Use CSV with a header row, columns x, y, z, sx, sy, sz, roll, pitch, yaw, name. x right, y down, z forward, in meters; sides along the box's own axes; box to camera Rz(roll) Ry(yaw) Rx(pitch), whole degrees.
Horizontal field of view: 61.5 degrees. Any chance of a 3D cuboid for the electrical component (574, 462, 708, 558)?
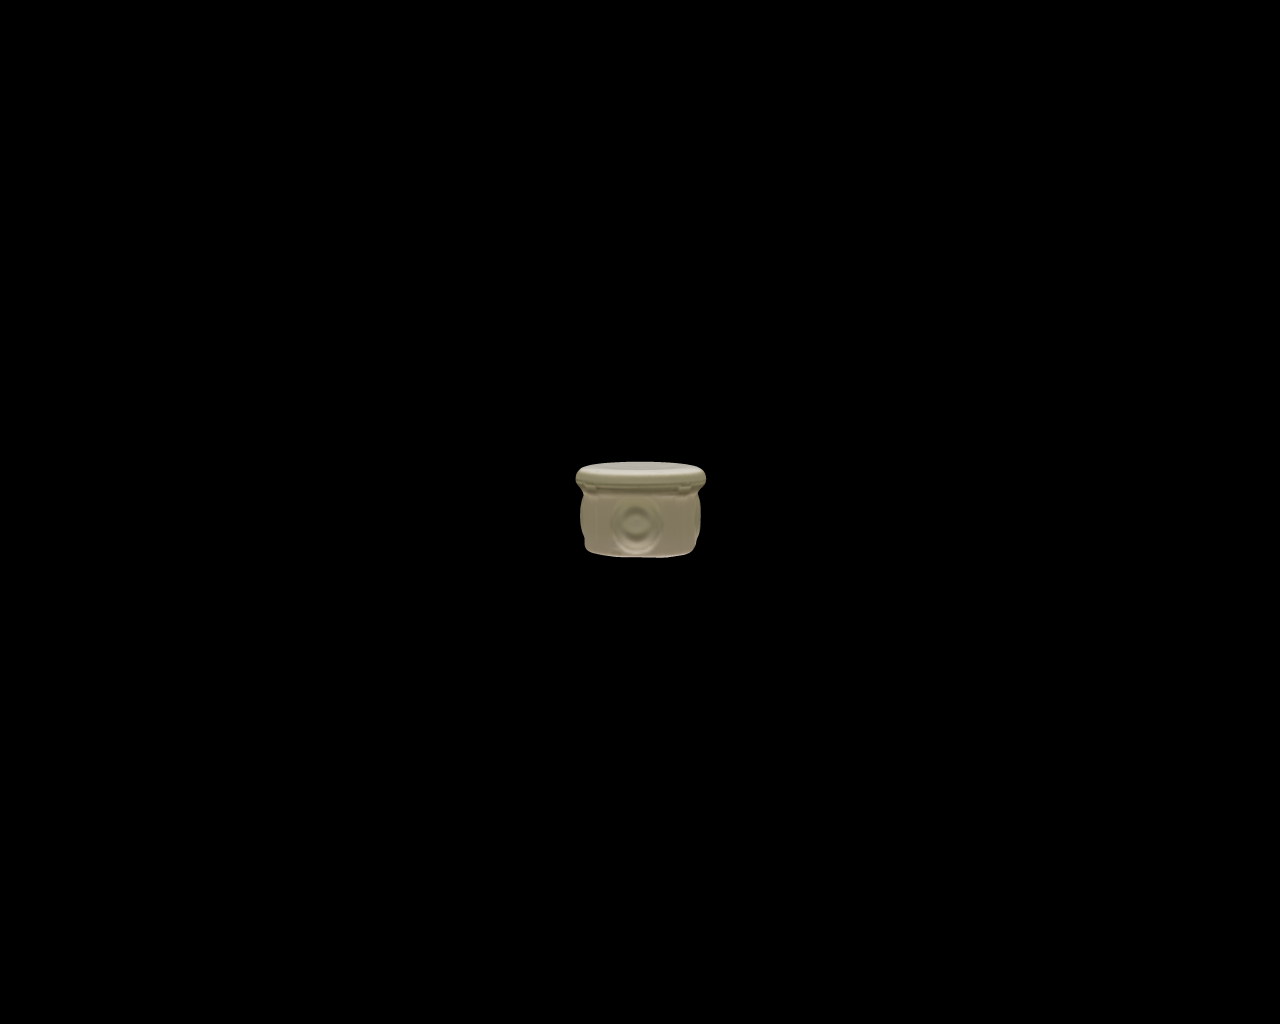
x,y,z,sx,sy,sz,roll,pitch,yaw,name
0.001,-0.003,0.650,0.080,0.051,0.080,0,8,0,electrical component
